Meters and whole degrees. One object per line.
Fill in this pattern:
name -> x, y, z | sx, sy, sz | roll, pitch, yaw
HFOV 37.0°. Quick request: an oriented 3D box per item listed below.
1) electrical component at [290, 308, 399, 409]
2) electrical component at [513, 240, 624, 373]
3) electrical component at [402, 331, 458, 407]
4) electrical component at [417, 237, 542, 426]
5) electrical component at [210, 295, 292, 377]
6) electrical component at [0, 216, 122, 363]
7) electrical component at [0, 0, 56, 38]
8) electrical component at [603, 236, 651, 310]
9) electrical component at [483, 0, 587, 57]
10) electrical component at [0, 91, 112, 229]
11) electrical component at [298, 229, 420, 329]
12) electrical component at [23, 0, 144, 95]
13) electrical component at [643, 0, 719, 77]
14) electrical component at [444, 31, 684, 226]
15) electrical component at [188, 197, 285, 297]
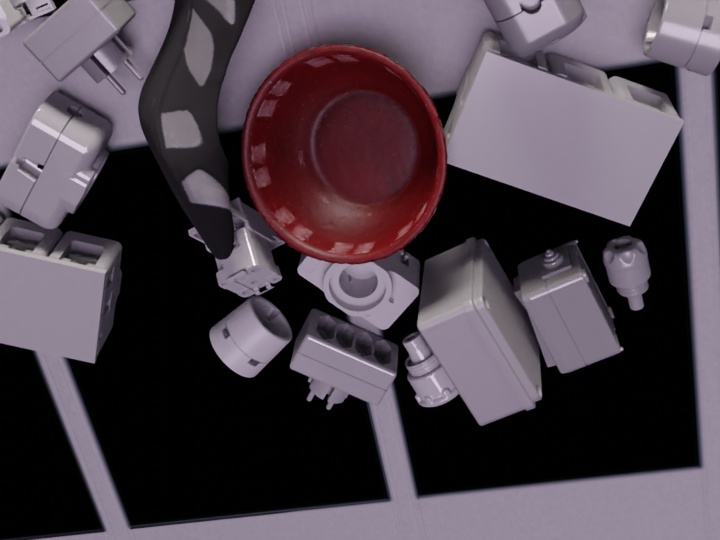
electrical component -> -0.021, 0.088, 0.921 | 0.083, 0.047, 0.075 | 24, 117, -9
electrical component -> 0.162, 0.026, 0.865 | 0.061, 0.061, 0.096 | -24, 114, 16
electrical component -> 0.059, 0.082, 0.914 | 0.048, 0.048, 0.062 | -27, 106, 17
electrical component -> 0.096, 0.047, 0.856 | 0.056, 0.108, 0.108 | -25, 114, 19
electrical component -> -0.091, 0.055, 0.906 | 0.047, 0.055, 0.055 | -41, 108, 18
electrical component -> -0.280, 0.009, 0.891 | 0.150, 0.061, 0.089 | 13, 118, -2
electrical component -> -0.270, -0.190, 0.782 | 0.081, 0.063, 0.042 | -19, 116, 14
electrical component -> 0.217, 0.005, 0.865 | 0.035, 0.035, 0.061 | -14, 119, 12
electrical component -> 0.117, -0.187, 0.734 | 0.054, 0.095, 0.059 | -26, 113, 17
electrical component -> -0.237, -0.083, 0.842 | 0.059, 0.053, 0.095 | 30, 116, -12
electrical component -> 0.000, 0.000, 0.867 | 0.089, 0.055, 0.050 | 34, 116, -13
electrical component -> -0.195, -0.165, 0.798 | 0.066, 0.047, 0.076 | -34, 111, 20
electrical component -> 0.231, -0.169, 0.759 | 0.047, 0.055, 0.055 | 15, 119, 1
electrical component -> 0.146, -0.106, 0.795 | 0.150, 0.061, 0.089 | 18, 118, -5
electrical component -> -0.093, -0.016, 0.854 | 0.042, 0.063, 0.081 | -28, 153, 18
